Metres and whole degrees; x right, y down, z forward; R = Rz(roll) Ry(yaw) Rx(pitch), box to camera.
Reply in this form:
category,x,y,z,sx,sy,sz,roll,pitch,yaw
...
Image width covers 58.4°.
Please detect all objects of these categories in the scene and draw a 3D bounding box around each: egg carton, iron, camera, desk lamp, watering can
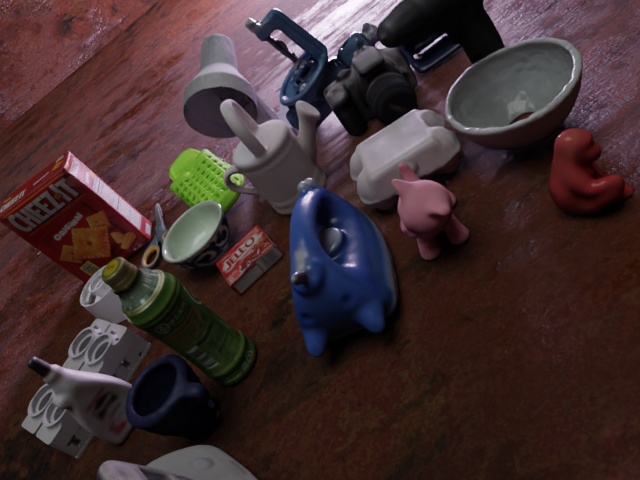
category,x,y,z,sx,sy,sz,roll,pitch,yaw
egg carton,0.112,-0.108,0.770,0.150,0.070,0.107,-31,38,13
iron,0.006,0.002,0.693,0.118,0.142,0.258,-26,40,20
camera,0.084,-0.230,0.891,0.143,0.101,0.136,-33,38,11
desk lamp,-0.138,-0.242,1.003,0.117,0.214,0.203,-23,41,23
watering can,-0.076,-0.140,0.863,0.173,0.195,0.100,-46,37,-6

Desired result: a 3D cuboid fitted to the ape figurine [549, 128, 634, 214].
category,x,y,z,sx,sy,sz,roll,pitch,yaw
ape figurine,0.266,-0.075,0.583,0.076,0.092,0.078,-20,42,26

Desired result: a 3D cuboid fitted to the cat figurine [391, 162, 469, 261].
category,x,y,z,sx,sy,sz,roll,pitch,yaw
cat figurine,0.118,-0.042,0.659,0.067,0.118,0.127,-30,39,15

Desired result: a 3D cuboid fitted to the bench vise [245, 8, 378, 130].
category,x,y,z,sx,sy,sz,roll,pitch,yaw
bench vise,-0.010,-0.314,0.957,0.207,0.220,0.121,-41,37,0

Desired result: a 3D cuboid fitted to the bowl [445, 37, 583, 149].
category,x,y,z,sx,sy,sz,roll,pitch,yaw
bowl,0.245,-0.168,0.709,0.167,0.075,0.167,-23,41,22

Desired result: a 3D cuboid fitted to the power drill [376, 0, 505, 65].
category,x,y,z,sx,sy,sz,roll,pitch,yaw
power drill,0.186,-0.267,0.747,0.075,0.209,0.230,17,66,48

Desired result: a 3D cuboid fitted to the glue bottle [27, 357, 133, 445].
category,x,y,z,sx,sy,sz,roll,pitch,yaw
glue bottle,-0.308,0.199,0.746,0.037,0.174,0.078,0,53,41

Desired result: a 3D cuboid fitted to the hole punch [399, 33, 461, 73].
category,x,y,z,sx,sy,sz,roll,pitch,yaw
hole punch,0.169,-0.343,0.936,0.108,0.091,0.101,-34,38,9

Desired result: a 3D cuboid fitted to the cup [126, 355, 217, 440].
category,x,y,z,sx,sy,sz,roll,pitch,yaw
cup,-0.158,0.196,0.682,0.117,0.095,0.092,-12,46,33

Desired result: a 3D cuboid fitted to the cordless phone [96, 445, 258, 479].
category,x,y,z,sx,sy,sz,roll,pitch,yaw
cordless phone,-0.147,0.236,0.558,0.147,0.186,0.094,12,62,47
